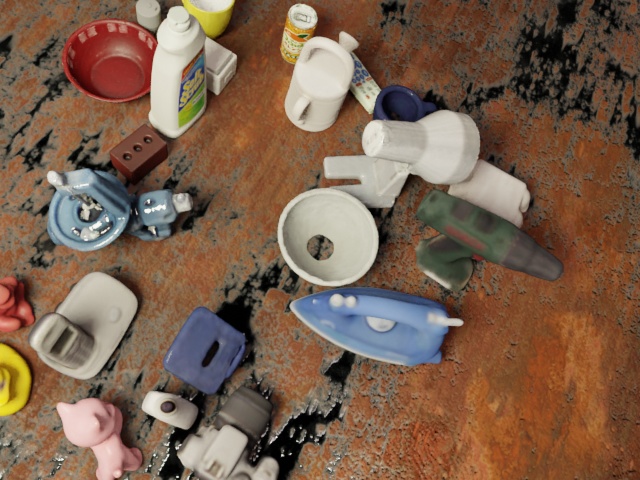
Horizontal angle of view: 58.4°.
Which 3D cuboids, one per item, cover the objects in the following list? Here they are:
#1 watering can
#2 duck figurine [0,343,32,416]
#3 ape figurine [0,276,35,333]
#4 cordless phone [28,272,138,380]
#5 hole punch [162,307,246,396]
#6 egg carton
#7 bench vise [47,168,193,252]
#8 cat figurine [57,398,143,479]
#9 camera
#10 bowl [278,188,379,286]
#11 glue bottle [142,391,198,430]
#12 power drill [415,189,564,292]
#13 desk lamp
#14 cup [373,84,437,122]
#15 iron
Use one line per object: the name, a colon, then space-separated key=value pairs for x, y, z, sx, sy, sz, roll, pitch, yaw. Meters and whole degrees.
watering can: x=0.005 y=-0.281 z=0.976 sx=0.101 sy=0.194 sz=0.173 roll=13 pitch=70 yaw=-8
duck figurine: x=-0.444 y=0.187 z=0.778 sx=0.078 sy=0.086 sz=0.104 roll=-22 pitch=78 yaw=-18
ape figurine: x=-0.448 y=0.086 z=0.807 sx=0.076 sy=0.092 sz=0.078 roll=15 pitch=70 yaw=-8
cordless phone: x=-0.324 y=0.107 z=0.779 sx=0.094 sy=0.185 sz=0.148 roll=26 pitch=68 yaw=-3
hole punch: x=-0.167 y=0.164 z=0.846 sx=0.101 sy=0.091 sz=0.109 roll=30 pitch=68 yaw=-2
egg carton: x=0.308 y=-0.078 z=1.045 sx=0.150 sy=0.069 sz=0.107 roll=27 pitch=68 yaw=-3
bench vise: x=-0.297 y=-0.063 z=0.822 sx=0.208 sy=0.219 sz=0.121 roll=-26 pitch=79 yaw=-19
cat figurine: x=-0.296 y=0.265 z=0.769 sx=0.067 sy=0.117 sz=0.128 roll=-30 pitch=80 yaw=-20
camera: x=-0.110 y=0.289 z=0.813 sx=0.143 sy=0.100 sz=0.137 roll=33 pitch=68 yaw=-1
bowl: x=0.009 y=0.003 z=0.948 sx=0.167 sy=0.074 sz=0.167 roll=4 pitch=71 yaw=-11
glue bottle: x=-0.204 y=0.227 z=0.773 sx=0.078 sy=0.173 sz=0.037 roll=21 pitch=69 yaw=-5
power drill: x=0.246 y=0.014 z=0.926 sx=0.229 sy=0.208 sz=0.076 roll=33 pitch=68 yaw=0
desk lamp: x=0.128 y=-0.131 z=0.944 sx=0.203 sy=0.213 sz=0.118 roll=-4 pitch=73 yaw=-14
cup: x=0.144 y=-0.221 z=1.041 sx=0.118 sy=0.095 sz=0.091 roll=-8 pitch=74 yaw=-15
iron: x=0.088 y=0.118 z=0.892 sx=0.258 sy=0.141 sz=0.119 roll=13 pitch=70 yaw=-8
